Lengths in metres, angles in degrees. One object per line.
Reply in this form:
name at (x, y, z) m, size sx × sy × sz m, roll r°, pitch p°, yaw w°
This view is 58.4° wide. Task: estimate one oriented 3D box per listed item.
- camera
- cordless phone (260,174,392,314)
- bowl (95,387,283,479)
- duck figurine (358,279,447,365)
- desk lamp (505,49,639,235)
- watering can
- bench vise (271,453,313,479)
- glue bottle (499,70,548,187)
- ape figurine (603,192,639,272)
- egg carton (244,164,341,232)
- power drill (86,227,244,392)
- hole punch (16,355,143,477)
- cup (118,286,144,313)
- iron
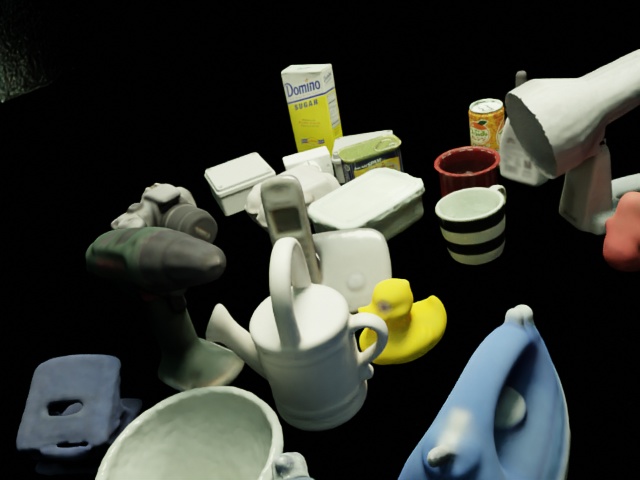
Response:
camera at (-0.242, -0.026, 0.918) m, size 0.136 × 0.101 × 0.143 m, roll 19°, pitch 45°, yaw 42°
cordless phone at (0.006, 0.002, 0.696) m, size 0.147 × 0.185 × 0.094 m, roll -10°, pitch 32°, yaw 6°
bowl at (-0.107, 0.216, 0.510) m, size 0.167 × 0.075 × 0.167 m, roll -10°, pitch 32°, yaw 7°
duck figurine at (0.088, 0.080, 0.636) m, size 0.104 × 0.086 × 0.077 m, roll -21°, pitch 32°, yaw -11°
desk lamp at (0.347, -0.120, 0.727) m, size 0.203 × 0.214 × 0.117 m, roll -15°, pitch 32°, yaw -2°
watering can at (-0.025, 0.089, 0.564) m, size 0.173 × 0.194 × 0.100 m, roll -17°, pitch 32°, yaw -5°
bench vise at (-0.021, 0.210, 0.348) m, size 0.122 × 0.220 × 0.206 m, roll -26°, pitch 34°, yaw -18°
glue bottle at (0.304, -0.168, 0.857) m, size 0.037 × 0.173 × 0.077 m, roll -30°, pitch 35°, yaw -23°
ape figurine at (0.367, -0.014, 0.669) m, size 0.076 × 0.092 × 0.077 m, roll -21°, pitch 33°, yaw -11°
egg carton at (-0.042, -0.065, 0.930) m, size 0.150 × 0.069 × 0.107 m, roll -28°, pitch 34°, yaw -21°
power drill at (-0.159, 0.073, 0.628) m, size 0.228 × 0.209 × 0.076 m, roll 13°, pitch 41°, yaw 36°
hole punch at (-0.256, 0.184, 0.604) m, size 0.108 × 0.091 × 0.101 m, roll -8°, pitch 32°, yaw 10°
cup at (-0.214, 0.057, 0.782) m, size 0.091 × 0.095 × 0.118 m, roll 11°, pitch 39°, yaw 34°
iron at (0.146, 0.135, 0.476) m, size 0.118 × 0.142 × 0.259 m, roll 9°, pitch 39°, yaw 33°
